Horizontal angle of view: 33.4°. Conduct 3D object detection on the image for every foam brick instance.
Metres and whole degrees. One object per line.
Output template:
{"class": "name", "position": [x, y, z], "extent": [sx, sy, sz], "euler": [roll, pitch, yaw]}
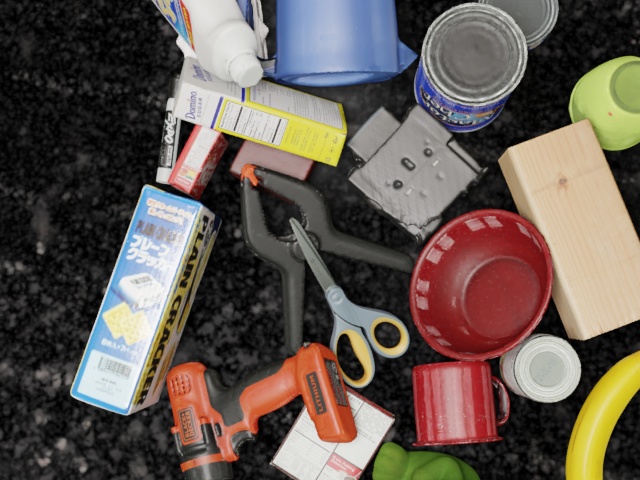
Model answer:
{"class": "foam brick", "position": [-0.049, -0.077, 1.141], "extent": [0.078, 0.053, 0.051], "euler": [25, 87, 2]}

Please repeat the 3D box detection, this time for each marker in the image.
{"class": "marker", "position": [-0.162, -0.122, 1.166], "extent": [0.020, 0.020, 0.121], "euler": [7, 85, 3]}

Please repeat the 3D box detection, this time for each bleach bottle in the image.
{"class": "bleach bottle", "position": [-0.128, -0.251, 1.071], "extent": [0.068, 0.103, 0.251], "euler": [-23, 59, -21]}

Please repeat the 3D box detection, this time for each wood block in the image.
{"class": "wood block", "position": [0.268, -0.009, 1.103], "extent": [0.091, 0.090, 0.206], "euler": [-21, 85, 1]}

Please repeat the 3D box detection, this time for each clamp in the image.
{"class": "clamp", "position": [-0.007, 0.001, 1.111], "extent": [0.164, 0.036, 0.210], "euler": [-31, 109, -4]}

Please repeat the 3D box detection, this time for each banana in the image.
{"class": "banana", "position": [0.297, 0.204, 1.114], "extent": [0.069, 0.037, 0.198], "euler": [14, 87, -12]}

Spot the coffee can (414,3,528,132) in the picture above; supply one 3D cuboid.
{"class": "coffee can", "position": [0.151, -0.173, 1.095], "extent": [0.103, 0.140, 0.103], "euler": [0, 85, 2]}

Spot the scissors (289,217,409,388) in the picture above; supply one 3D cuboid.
{"class": "scissors", "position": [0.035, 0.058, 1.111], "extent": [0.096, 0.016, 0.202], "euler": [-17, 108, -11]}

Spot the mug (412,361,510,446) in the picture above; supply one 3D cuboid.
{"class": "mug", "position": [0.148, 0.167, 1.102], "extent": [0.117, 0.093, 0.081], "euler": [1, 79, -28]}

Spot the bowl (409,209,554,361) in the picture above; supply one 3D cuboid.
{"class": "bowl", "position": [0.174, 0.052, 1.099], "extent": [0.162, 0.055, 0.162], "euler": [-14, 64, 32]}

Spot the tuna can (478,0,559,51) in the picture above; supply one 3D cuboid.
{"class": "tuna can", "position": [0.212, -0.246, 1.152], "extent": [0.086, 0.034, 0.086], "euler": [0, 86, 3]}

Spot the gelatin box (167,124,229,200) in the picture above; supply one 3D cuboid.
{"class": "gelatin box", "position": [-0.127, -0.082, 1.126], "extent": [0.030, 0.089, 0.073], "euler": [27, 87, 2]}

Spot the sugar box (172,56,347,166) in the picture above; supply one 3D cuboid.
{"class": "sugar box", "position": [-0.062, -0.134, 1.104], "extent": [0.176, 0.093, 0.048], "euler": [14, 114, -10]}

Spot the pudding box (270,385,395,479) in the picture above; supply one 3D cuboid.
{"class": "pudding box", "position": [0.014, 0.210, 1.123], "extent": [0.090, 0.039, 0.113], "euler": [32, 85, 7]}

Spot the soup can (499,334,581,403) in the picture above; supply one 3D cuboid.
{"class": "soup can", "position": [0.223, 0.130, 1.088], "extent": [0.068, 0.102, 0.068], "euler": [0, 85, 2]}

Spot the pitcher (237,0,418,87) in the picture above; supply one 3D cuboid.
{"class": "pitcher", "position": [0.003, -0.280, 1.098], "extent": [0.145, 0.148, 0.243], "euler": [-1, 93, 43]}

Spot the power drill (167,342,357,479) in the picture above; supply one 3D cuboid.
{"class": "power drill", "position": [-0.061, 0.195, 1.088], "extent": [0.188, 0.057, 0.184], "euler": [-20, 74, 15]}
